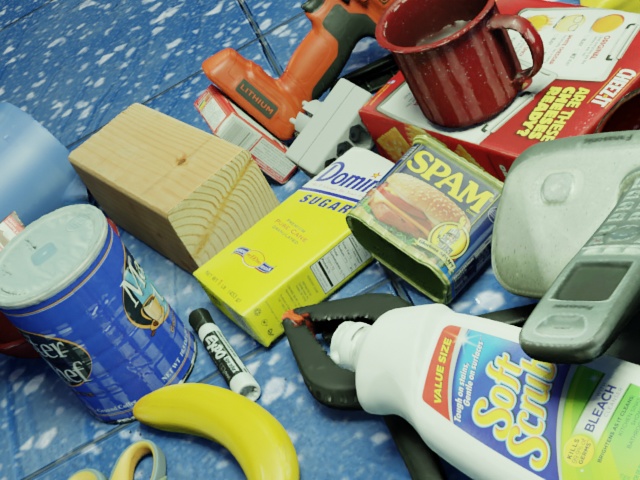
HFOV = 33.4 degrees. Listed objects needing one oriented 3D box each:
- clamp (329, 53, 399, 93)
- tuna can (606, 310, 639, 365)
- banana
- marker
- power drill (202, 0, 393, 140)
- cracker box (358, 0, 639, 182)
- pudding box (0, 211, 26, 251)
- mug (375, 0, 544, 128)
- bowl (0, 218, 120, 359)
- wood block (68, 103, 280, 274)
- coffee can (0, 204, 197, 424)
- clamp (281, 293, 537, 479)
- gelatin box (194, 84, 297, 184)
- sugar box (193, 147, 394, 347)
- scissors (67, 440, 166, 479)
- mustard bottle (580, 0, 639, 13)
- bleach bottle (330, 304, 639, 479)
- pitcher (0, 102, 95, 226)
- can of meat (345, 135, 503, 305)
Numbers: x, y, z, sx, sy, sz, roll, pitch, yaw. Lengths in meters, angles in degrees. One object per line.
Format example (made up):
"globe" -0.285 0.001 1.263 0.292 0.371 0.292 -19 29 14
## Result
"clamp" 0.096 -0.159 0.974 0.171 0.039 0.120 -36 41 5
"tuna can" 0.185 0.067 0.632 0.086 0.033 0.086 -20 37 16
"banana" -0.066 0.137 0.731 0.069 0.037 0.198 -40 36 -14
"marker" -0.076 0.086 0.816 0.020 0.020 0.121 -35 35 -6
"power drill" -0.017 -0.197 0.948 0.188 0.184 0.057 -46 18 12
"cracker box" 0.160 -0.109 0.837 0.164 0.072 0.214 -45 38 -17
"pudding box" -0.270 0.029 0.871 0.090 0.039 0.114 -45 4 -18
"mug" 0.108 -0.137 0.774 0.117 0.081 0.093 2 49 37
"bowl" -0.234 0.051 0.945 0.162 0.055 0.162 -20 37 16
"wood block" -0.132 -0.046 0.959 0.090 0.090 0.206 -42 36 -16
"coffee can" -0.172 0.058 0.816 0.103 0.140 0.103 -20 36 15
"clamp" 0.061 0.076 0.711 0.164 0.036 0.210 -44 40 -20
"gelatin box" -0.066 -0.096 0.971 0.030 0.089 0.073 -49 35 9
"sugar box" -0.006 0.001 0.846 0.176 0.048 0.093 -41 36 -12
"scissors" -0.160 0.221 0.717 0.096 0.016 0.201 -12 39 28
"mustard bottle" 0.267 -0.245 0.933 0.096 0.058 0.191 -19 36 18
"bleach bottle" 0.104 0.099 0.591 0.251 0.068 0.102 16 71 39
"pitcher" -0.355 -0.015 1.053 0.242 0.145 0.149 -48 21 -18
"can of meat" 0.081 -0.014 0.770 0.102 0.057 0.084 36 73 27
